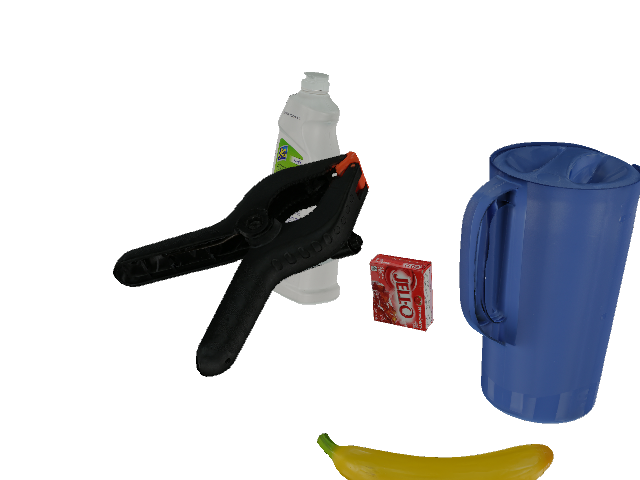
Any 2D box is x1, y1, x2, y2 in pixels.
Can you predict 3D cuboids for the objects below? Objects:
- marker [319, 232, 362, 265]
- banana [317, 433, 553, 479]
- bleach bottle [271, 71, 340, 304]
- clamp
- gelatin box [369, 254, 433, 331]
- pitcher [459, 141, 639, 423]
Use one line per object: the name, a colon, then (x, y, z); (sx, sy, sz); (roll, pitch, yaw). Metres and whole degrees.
marker: (-0.016, 0.017, 0.867); (0.121, 0.020, 0.020); (-19, -12, 36)
banana: (0.097, 0.183, 0.860); (0.197, 0.037, 0.069); (6, 38, -4)
bleach bottle: (-0.013, -0.062, 1.205); (0.067, 0.251, 0.103); (-8, 23, -40)
clamp: (-0.035, 0.010, 0.659); (0.171, 0.120, 0.039); (-32, -38, -6)
gelatin box: (0.102, 0.065, 1.340); (0.073, 0.089, 0.030); (10, 31, 27)
pitcher: (0.201, 0.041, 0.965); (0.149, 0.243, 0.145); (6, 22, 10)
